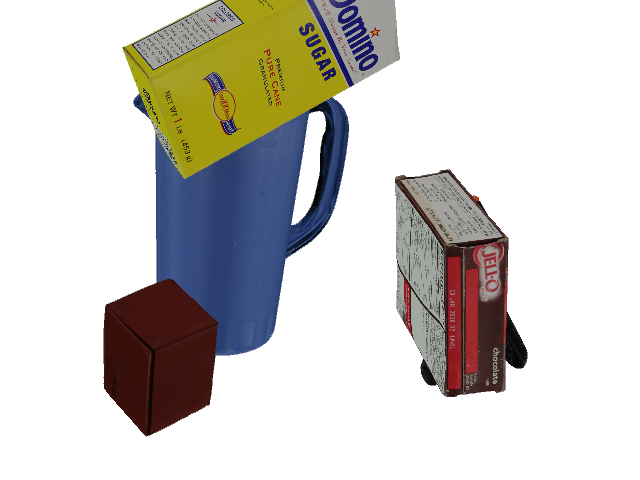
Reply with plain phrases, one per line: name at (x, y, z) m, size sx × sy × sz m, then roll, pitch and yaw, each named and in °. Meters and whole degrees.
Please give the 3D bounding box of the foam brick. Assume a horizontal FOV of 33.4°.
foam brick at (-0.103, 0.074, 0.682) m, size 0.051 × 0.078 × 0.053 m, roll -24°, pitch 49°, yaw -35°

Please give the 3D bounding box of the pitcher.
pitcher at (-0.073, -0.028, 0.935) m, size 0.149 × 0.243 × 0.144 m, roll 14°, pitch 24°, yaw 19°

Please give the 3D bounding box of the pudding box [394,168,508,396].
pudding box at (0.071, 0.020, 0.594) m, size 0.039 × 0.090 × 0.113 m, roll -6°, pitch 23°, yaw -10°

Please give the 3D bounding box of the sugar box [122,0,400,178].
sugar box at (-0.032, -0.121, 0.697) m, size 0.176 × 0.048 × 0.093 m, roll -29°, pitch -37°, yaw -12°

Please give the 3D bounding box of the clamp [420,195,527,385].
clamp at (0.129, 0.048, 0.964) m, size 0.120 × 0.171 × 0.039 m, roll -16°, pitch 6°, yaw -39°
